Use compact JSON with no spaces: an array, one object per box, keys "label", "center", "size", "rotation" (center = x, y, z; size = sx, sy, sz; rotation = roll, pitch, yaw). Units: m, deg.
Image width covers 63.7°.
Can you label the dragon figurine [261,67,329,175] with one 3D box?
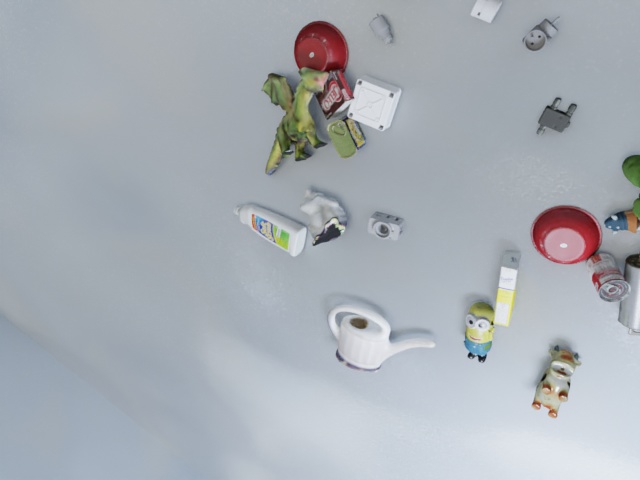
[{"label":"dragon figurine","center":[-0.096,-0.346,1.440],"size":[0.406,0.123,0.243],"rotation":[-22,84,53]}]

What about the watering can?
[{"label":"watering can","center":[0.175,0.327,1.618],"size":[0.349,0.106,0.219],"rotation":[20,124,19]}]

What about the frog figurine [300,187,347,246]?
[{"label":"frog figurine","center":[0.005,-0.077,1.531],"size":[0.163,0.123,0.134],"rotation":[63,146,33]}]
